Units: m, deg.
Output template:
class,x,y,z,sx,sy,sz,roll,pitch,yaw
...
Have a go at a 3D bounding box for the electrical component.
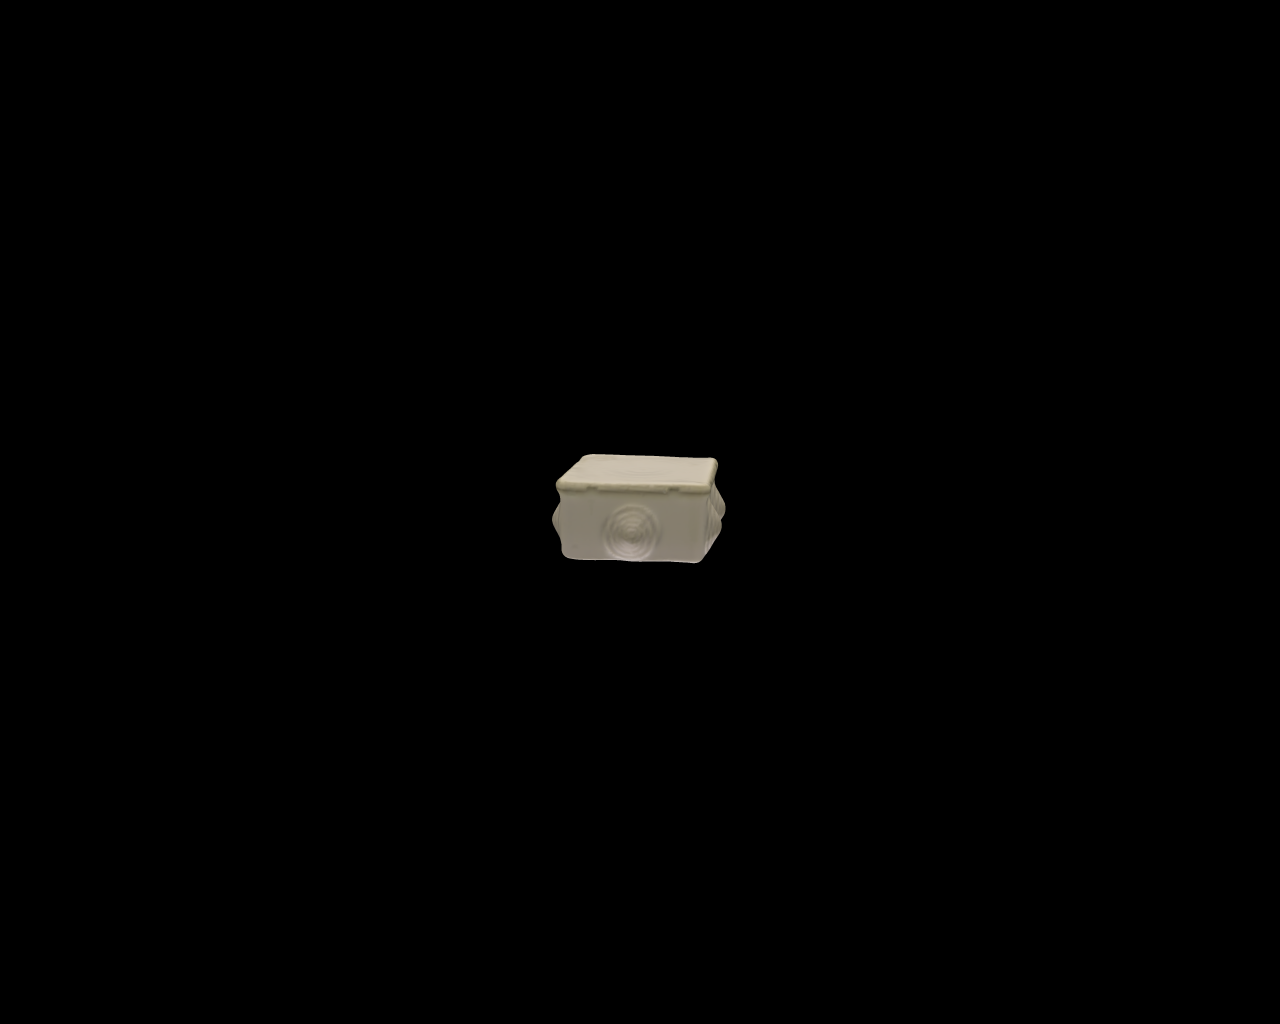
class,x,y,z,sx,sy,sz,roll,pitch,yaw
electrical component,0.001,-0.003,0.650,0.100,0.048,0.100,2,14,7
